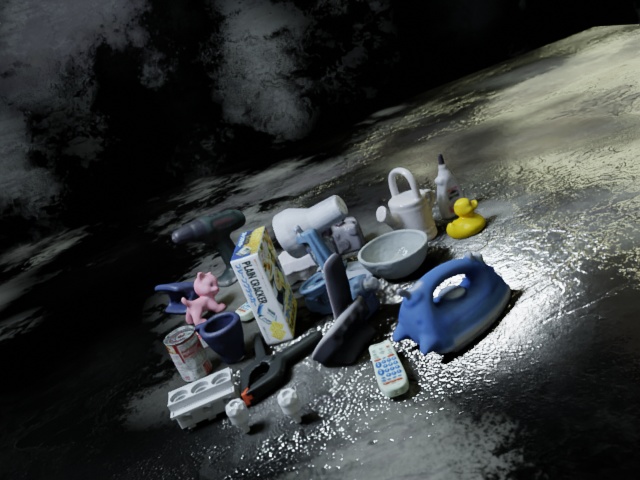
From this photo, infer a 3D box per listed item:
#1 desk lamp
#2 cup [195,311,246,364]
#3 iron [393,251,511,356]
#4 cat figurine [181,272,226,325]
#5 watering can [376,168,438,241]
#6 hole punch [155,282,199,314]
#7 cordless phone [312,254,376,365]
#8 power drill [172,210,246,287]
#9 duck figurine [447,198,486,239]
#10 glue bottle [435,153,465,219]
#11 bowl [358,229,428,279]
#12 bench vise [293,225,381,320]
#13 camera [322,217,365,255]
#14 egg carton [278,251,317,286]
[{"bbox_3d":[0.013,0.005,1.375,0.203,0.214,0.118,-13,22,18],"label":"desk lamp"},{"bbox_3d":[-0.210,0.216,1.227,0.117,0.095,0.092,-8,24,30],"label":"cup"},{"bbox_3d":[0.244,0.095,1.040,0.259,0.142,0.118,-30,23,-24],"label":"iron"},{"bbox_3d":[-0.302,0.140,1.466,0.067,0.118,0.128,0,29,42],"label":"cat figurine"},{"bbox_3d":[0.219,-0.087,1.439,0.100,0.194,0.173,-3,27,37],"label":"watering can"},{"bbox_3d":[-0.382,0.142,1.573,0.108,0.091,0.101,-3,27,38],"label":"hole punch"},{"bbox_3d":[0.025,0.131,1.092,0.093,0.185,0.148,-6,25,32],"label":"cordless phone"},{"bbox_3d":[-0.289,0.021,1.619,0.075,0.209,0.230,1,30,44],"label":"power drill"},{"bbox_3d":[0.351,-0.059,1.401,0.105,0.086,0.077,-28,22,-19],"label":"duck figurine"},{"bbox_3d":[0.335,-0.145,1.507,0.078,0.173,0.037,-30,23,-23],"label":"glue bottle"},{"bbox_3d":[0.177,0.043,1.325,0.167,0.075,0.167,-18,21,7],"label":"bowl"},{"bbox_3d":[0.033,0.061,1.209,0.206,0.220,0.122,-9,24,27],"label":"bench vise"},{"bbox_3d":[0.047,-0.027,1.582,0.143,0.101,0.137,-15,22,15],"label":"camera"},{"bbox_3d":[-0.043,0.060,1.494,0.150,0.069,0.107,-19,21,3],"label":"egg carton"}]
